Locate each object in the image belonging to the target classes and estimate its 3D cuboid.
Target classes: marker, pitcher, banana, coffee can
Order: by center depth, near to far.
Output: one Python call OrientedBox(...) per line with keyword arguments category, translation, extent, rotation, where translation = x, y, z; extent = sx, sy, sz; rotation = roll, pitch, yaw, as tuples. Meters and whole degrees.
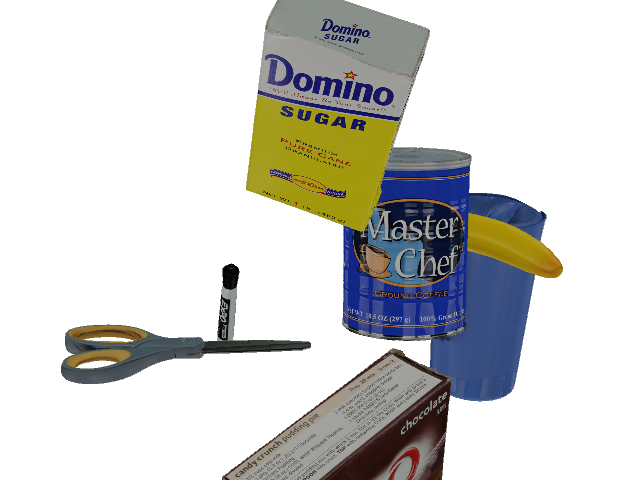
OrientedBox(category="coffee can", translation=(0.068, 0.000, 0.861), extent=(0.103, 0.140, 0.103), rotation=(0, 11, 0))
OrientedBox(category="banana", translation=(0.140, 0.001, 1.044), extent=(0.198, 0.037, 0.069), rotation=(8, 46, 17))
OrientedBox(category="marker", translation=(-0.105, 0.075, 1.207), extent=(0.020, 0.121, 0.020), rotation=(5, 39, -4))
OrientedBox(category="pitcher", translation=(0.188, 0.071, 1.309), extent=(0.149, 0.243, 0.144), rotation=(8, 20, 13))

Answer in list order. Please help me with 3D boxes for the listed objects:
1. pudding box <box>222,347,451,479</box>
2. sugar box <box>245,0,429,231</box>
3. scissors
OrientedBox(category="pudding box", translation=(0.009, 0.113, 0.471), extent=(0.039, 0.090, 0.113), rotation=(27, 43, 32))
OrientedBox(category="sugar box", translation=(0.005, -0.079, 0.689), extent=(0.093, 0.048, 0.176), rotation=(19, -28, 4))
OrientedBox(category="scissors", translation=(-0.116, 0.093, 0.846), extent=(0.202, 0.016, 0.096), rotation=(4, 21, 14))
